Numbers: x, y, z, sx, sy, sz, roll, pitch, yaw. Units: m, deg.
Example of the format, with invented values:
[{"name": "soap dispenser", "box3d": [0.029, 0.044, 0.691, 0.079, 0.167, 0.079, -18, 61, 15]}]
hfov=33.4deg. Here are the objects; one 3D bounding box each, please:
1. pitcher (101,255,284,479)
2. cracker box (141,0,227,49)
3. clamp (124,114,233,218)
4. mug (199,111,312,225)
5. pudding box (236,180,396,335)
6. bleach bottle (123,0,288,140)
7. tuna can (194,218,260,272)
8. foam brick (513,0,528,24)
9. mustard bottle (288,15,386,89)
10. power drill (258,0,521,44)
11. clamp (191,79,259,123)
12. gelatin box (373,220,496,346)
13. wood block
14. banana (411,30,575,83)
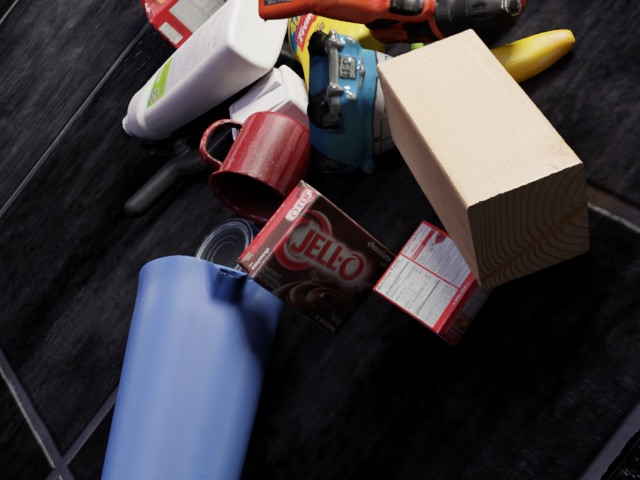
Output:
[{"name": "pitcher", "box3d": [-0.118, 0.149, 0.924, 0.145, 0.149, 0.242, -4, 60, 26]}, {"name": "cracker box", "box3d": [-0.143, -0.370, 1.390, 0.214, 0.072, 0.164, -41, 40, 13]}, {"name": "clamp", "box3d": [-0.154, -0.088, 1.204, 0.172, 0.039, 0.120, -17, 51, 36]}, {"name": "mug", "box3d": [-0.062, -0.077, 1.048, 0.081, 0.117, 0.093, -66, 6, -25]}, {"name": "pudding box", "box3d": [-0.002, 0.016, 0.907, 0.090, 0.113, 0.039, -51, 40, 2]}, {"name": "bleach bottle", "box3d": [-0.141, -0.180, 1.180, 0.251, 0.068, 0.102, -26, 42, 46]}, {"name": "tuna can", "box3d": [-0.087, 0.022, 1.054, 0.086, 0.033, 0.086, -26, 45, 29]}, {"name": "foam brick", "box3d": [0.153, -0.238, 1.002, 0.078, 0.051, 0.053, 13, 69, 49]}, {"name": "mustard bottle", "box3d": [0.008, -0.222, 1.128, 0.096, 0.058, 0.192, -57, 32, 27]}, {"name": "power drill", "box3d": [0.055, -0.207, 0.928, 0.185, 0.187, 0.057, 6, 91, 56]}, {"name": "clamp", "box3d": [-0.110, -0.204, 1.228, 0.210, 0.036, 0.164, -20, 69, 39]}, {"name": "gelatin box", "box3d": [0.096, 0.033, 0.863, 0.073, 0.030, 0.089, -55, 40, -2]}, {"name": "wood block", "box3d": [0.125, -0.070, 0.845, 0.091, 0.090, 0.206, -20, 41, -3]}, {"name": "banana", "box3d": [0.136, -0.161, 0.969, 0.198, 0.037, 0.069, 10, 69, 49]}]
